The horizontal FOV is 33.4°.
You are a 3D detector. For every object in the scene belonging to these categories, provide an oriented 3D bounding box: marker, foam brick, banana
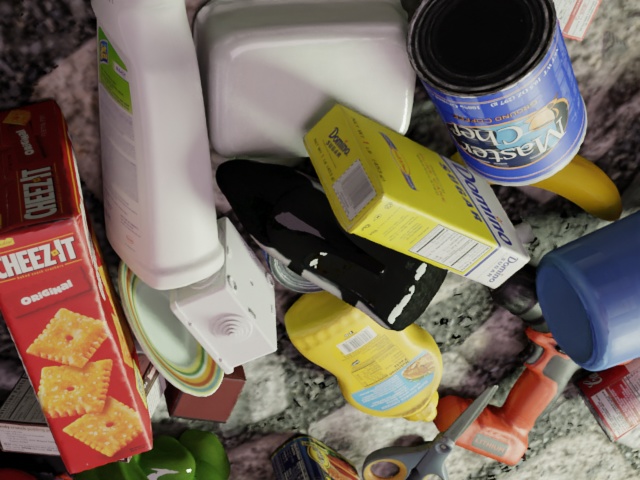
[{"bbox_3d":[0.129,0.013,0.939,0.121,0.020,0.020,-21,128,-3],"label":"marker"},{"bbox_3d":[-0.101,0.108,0.896,0.051,0.078,0.053,10,122,-25],"label":"foam brick"},{"bbox_3d":[0.183,-0.053,0.902,0.197,0.037,0.070,6,143,-20],"label":"banana"}]

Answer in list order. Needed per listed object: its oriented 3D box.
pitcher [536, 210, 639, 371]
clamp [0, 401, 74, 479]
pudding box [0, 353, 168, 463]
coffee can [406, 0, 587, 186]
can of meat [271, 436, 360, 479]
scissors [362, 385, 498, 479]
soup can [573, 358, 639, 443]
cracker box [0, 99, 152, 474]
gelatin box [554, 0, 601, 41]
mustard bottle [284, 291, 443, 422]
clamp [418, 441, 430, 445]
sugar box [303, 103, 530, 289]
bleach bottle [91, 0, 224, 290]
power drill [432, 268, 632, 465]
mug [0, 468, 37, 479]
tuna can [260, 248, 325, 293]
[{"bbox_3d":[0.318,0.032,0.911,0.242,0.149,0.145,-20,125,-12],"label":"pitcher"},{"bbox_3d":[-0.297,0.166,0.900,0.165,0.036,0.209,-34,132,18],"label":"clamp"},{"bbox_3d":[-0.190,0.129,0.850,0.114,0.090,0.039,0,127,17],"label":"pudding box"},{"bbox_3d":[0.131,-0.114,0.768,0.103,0.103,0.140,-33,149,6],"label":"coffee can"},{"bbox_3d":[0.004,0.245,1.023,0.057,0.084,0.102,-41,126,13],"label":"can of meat"},{"bbox_3d":[0.096,0.190,1.004,0.096,0.016,0.202,15,131,5],"label":"scissors"},{"bbox_3d":[0.315,0.147,1.062,0.102,0.068,0.068,-33,127,6],"label":"soup can"},{"bbox_3d":[-0.183,0.032,0.761,0.072,0.164,0.214,-15,128,-9],"label":"cracker box"},{"bbox_3d":[0.171,-0.195,0.798,0.089,0.030,0.073,8,120,-23],"label":"gelatin box"},{"bbox_3d":[0.056,0.108,0.958,0.096,0.058,0.191,-33,127,8],"label":"mustard bottle"},{"bbox_3d":[0.090,0.291,1.108,0.172,0.039,0.120,-43,110,16],"label":"clamp"},{"bbox_3d":[0.074,-0.029,0.777,0.175,0.093,0.048,17,129,-42],"label":"sugar box"},{"bbox_3d":[-0.114,-0.094,0.732,0.068,0.103,0.251,-21,131,-30],"label":"bleach bottle"},{"bbox_3d":[0.189,0.120,1.010,0.184,0.057,0.188,26,114,-27],"label":"power drill"},{"bbox_3d":[-0.277,0.243,0.908,0.117,0.093,0.081,22,139,20],"label":"mug"},{"bbox_3d":[-0.006,0.001,0.878,0.086,0.034,0.086,-9,126,-13],"label":"tuna can"}]
